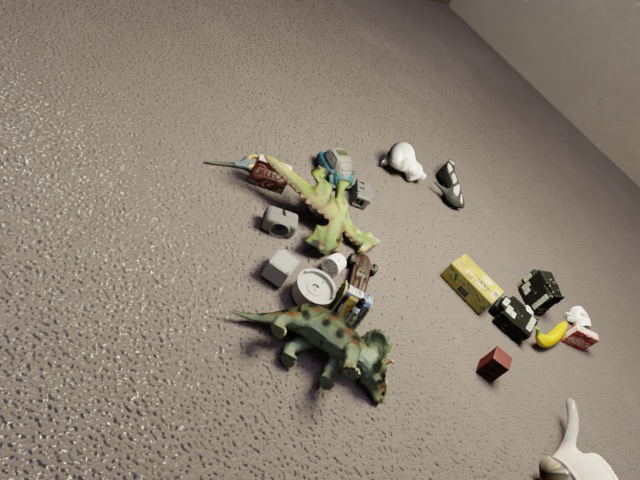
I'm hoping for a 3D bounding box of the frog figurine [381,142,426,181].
[{"bbox_3d":[0.323,-0.283,1.888,0.160,0.121,0.138,31,20,16],"label":"frog figurine"}]

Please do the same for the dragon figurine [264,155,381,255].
[{"bbox_3d":[0.004,-0.074,1.471,0.407,0.120,0.249,22,47,-28],"label":"dragon figurine"}]

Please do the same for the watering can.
[{"bbox_3d":[0.624,0.558,1.251,0.224,0.102,0.356,9,46,-24],"label":"watering can"}]
